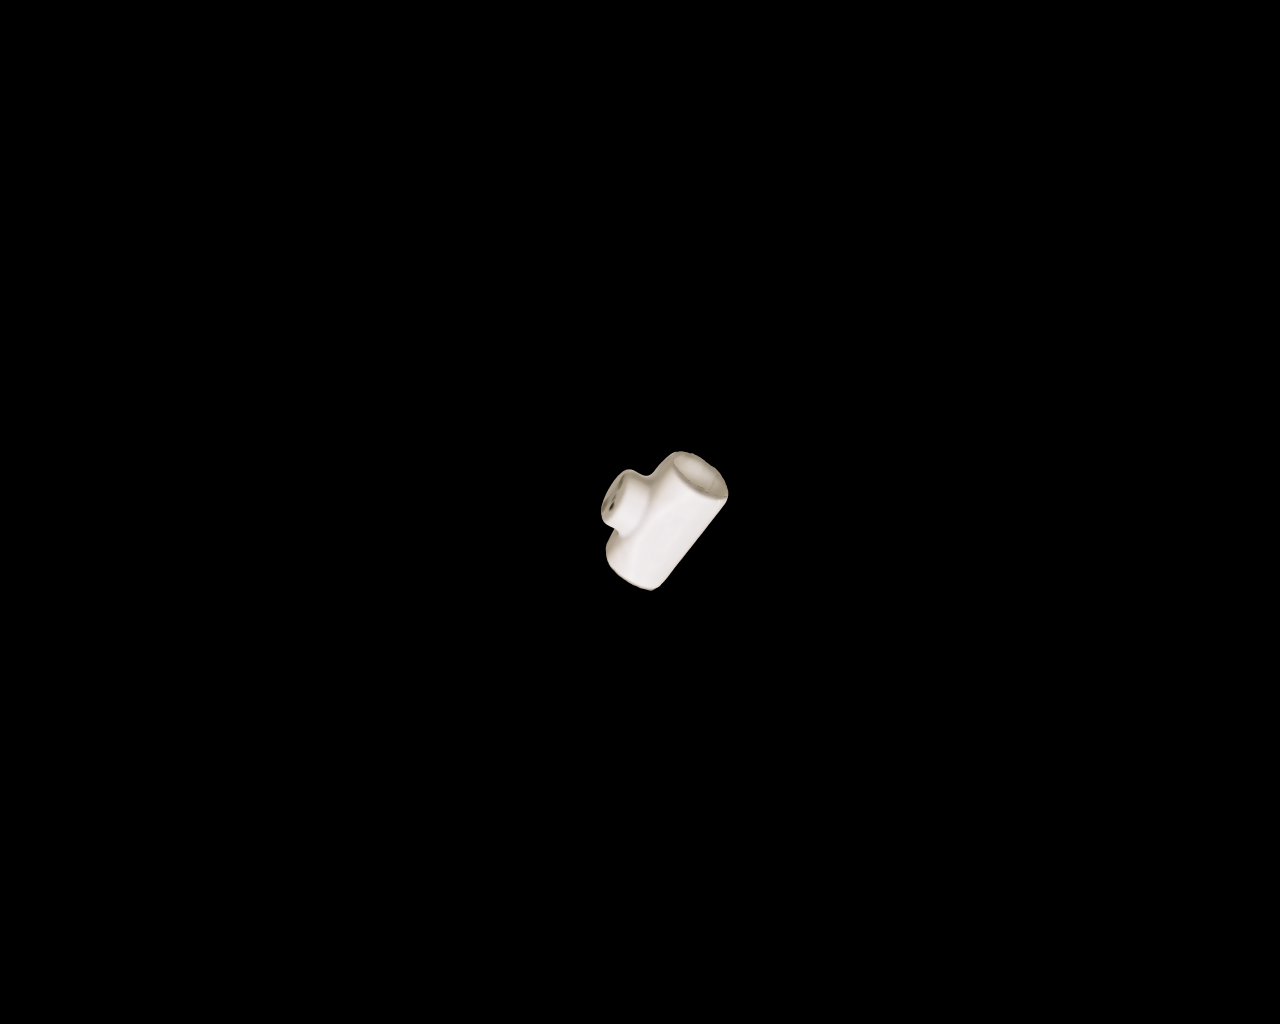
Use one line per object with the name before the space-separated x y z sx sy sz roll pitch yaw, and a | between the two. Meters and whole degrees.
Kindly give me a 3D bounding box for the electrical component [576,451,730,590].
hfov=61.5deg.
electrical component | 0.001 -0.003 0.650 0.079 0.077 0.044 28 28 -16
